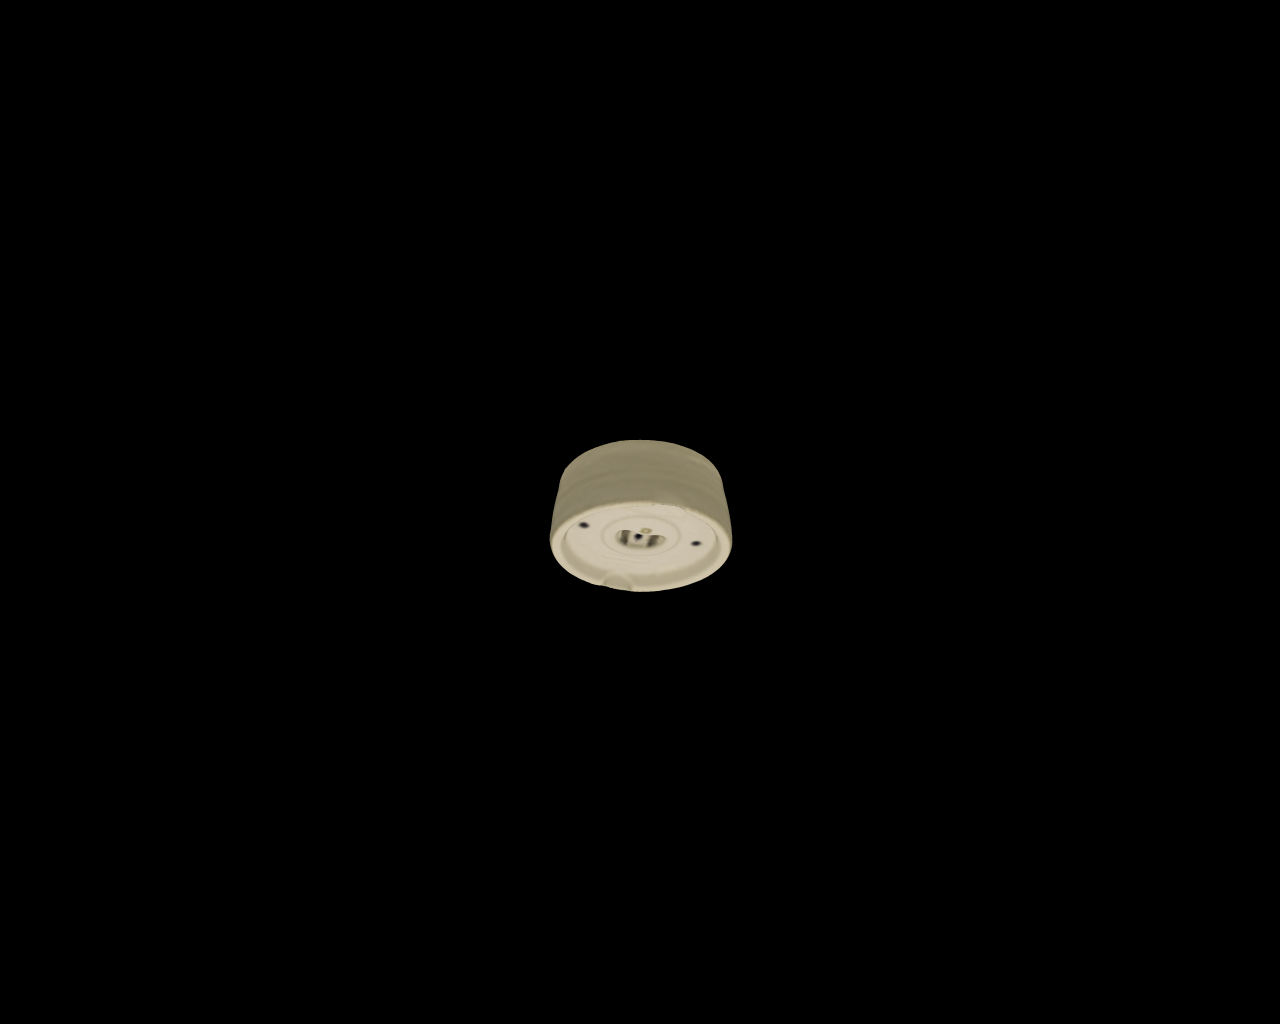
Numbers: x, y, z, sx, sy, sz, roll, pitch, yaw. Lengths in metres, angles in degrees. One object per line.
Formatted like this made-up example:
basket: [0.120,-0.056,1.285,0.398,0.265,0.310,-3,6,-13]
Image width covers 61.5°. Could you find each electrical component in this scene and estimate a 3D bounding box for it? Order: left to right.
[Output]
electrical component: [0.001,-0.003,0.650,0.108,0.060,0.108,0,-32,0]
